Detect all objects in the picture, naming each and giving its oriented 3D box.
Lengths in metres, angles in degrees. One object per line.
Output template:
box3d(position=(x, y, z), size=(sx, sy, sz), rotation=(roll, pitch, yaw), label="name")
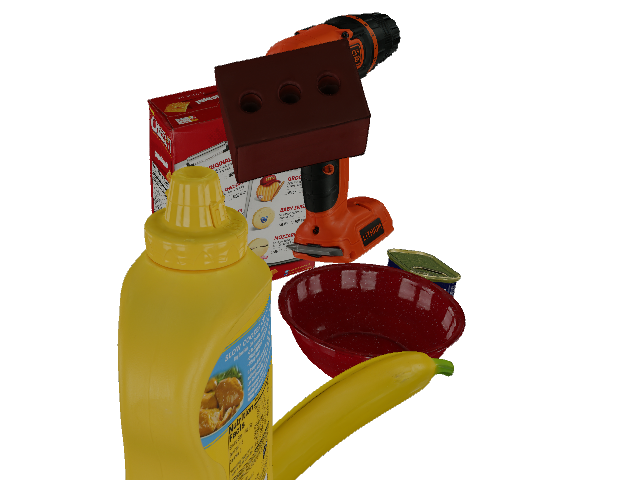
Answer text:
box3d(position=(-0.051, 0.060, 0.453), size=(0.058, 0.192, 0.096), rotation=(10, 27, 17), label="mustard bottle")
box3d(position=(0.104, 0.064, 1.155), size=(0.057, 0.084, 0.102), rotation=(6, 14, -19), label="can of meat")
box3d(position=(-0.083, -0.051, 1.057), size=(0.164, 0.214, 0.072), rotation=(-17, 41, -26), label="cracker box")
box3d(position=(0.042, 0.080, 0.926), size=(0.162, 0.055, 0.162), rotation=(4, 26, -2), label="bowl")
box3d(position=(0.019, -0.088, 0.872), size=(0.057, 0.188, 0.184), rotation=(4, 20, 30), label="power drill")
box3d(position=(0.006, 0.130, 0.724), size=(0.198, 0.069, 0.037), rotation=(-33, 43, -3), label="banana")
box3d(position=(-0.017, -0.072, 0.600), size=(0.078, 0.053, 0.051), rotation=(-14, -18, -5), label="foam brick")
